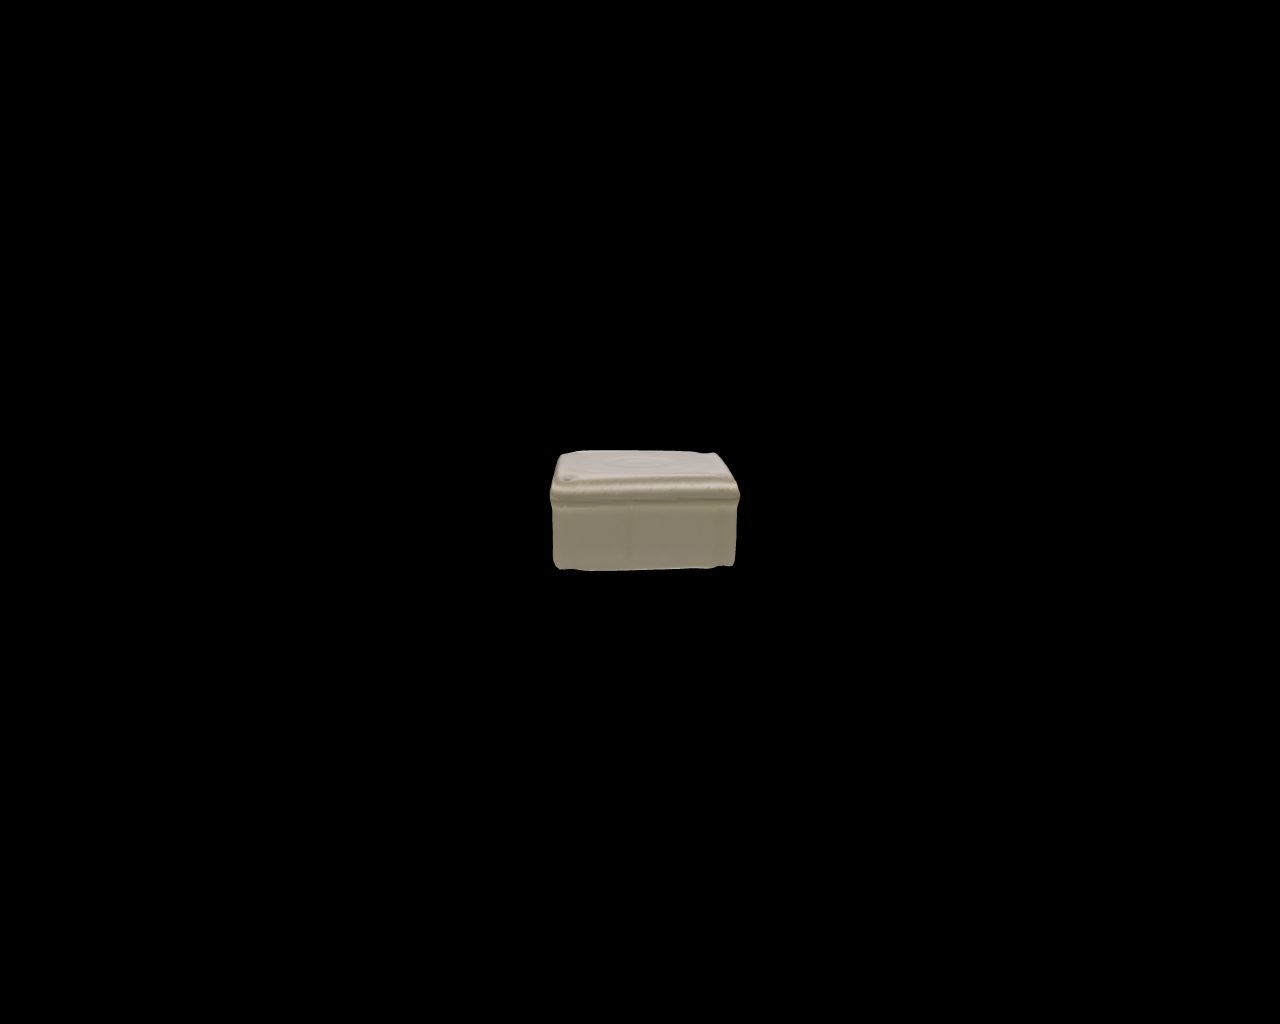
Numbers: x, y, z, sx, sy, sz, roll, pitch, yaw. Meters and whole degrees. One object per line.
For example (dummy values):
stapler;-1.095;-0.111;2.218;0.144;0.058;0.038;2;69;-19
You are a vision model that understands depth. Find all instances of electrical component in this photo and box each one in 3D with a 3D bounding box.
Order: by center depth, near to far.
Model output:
electrical component;0.001;-0.003;0.650;0.109;0.056;0.109;0;12;-2
